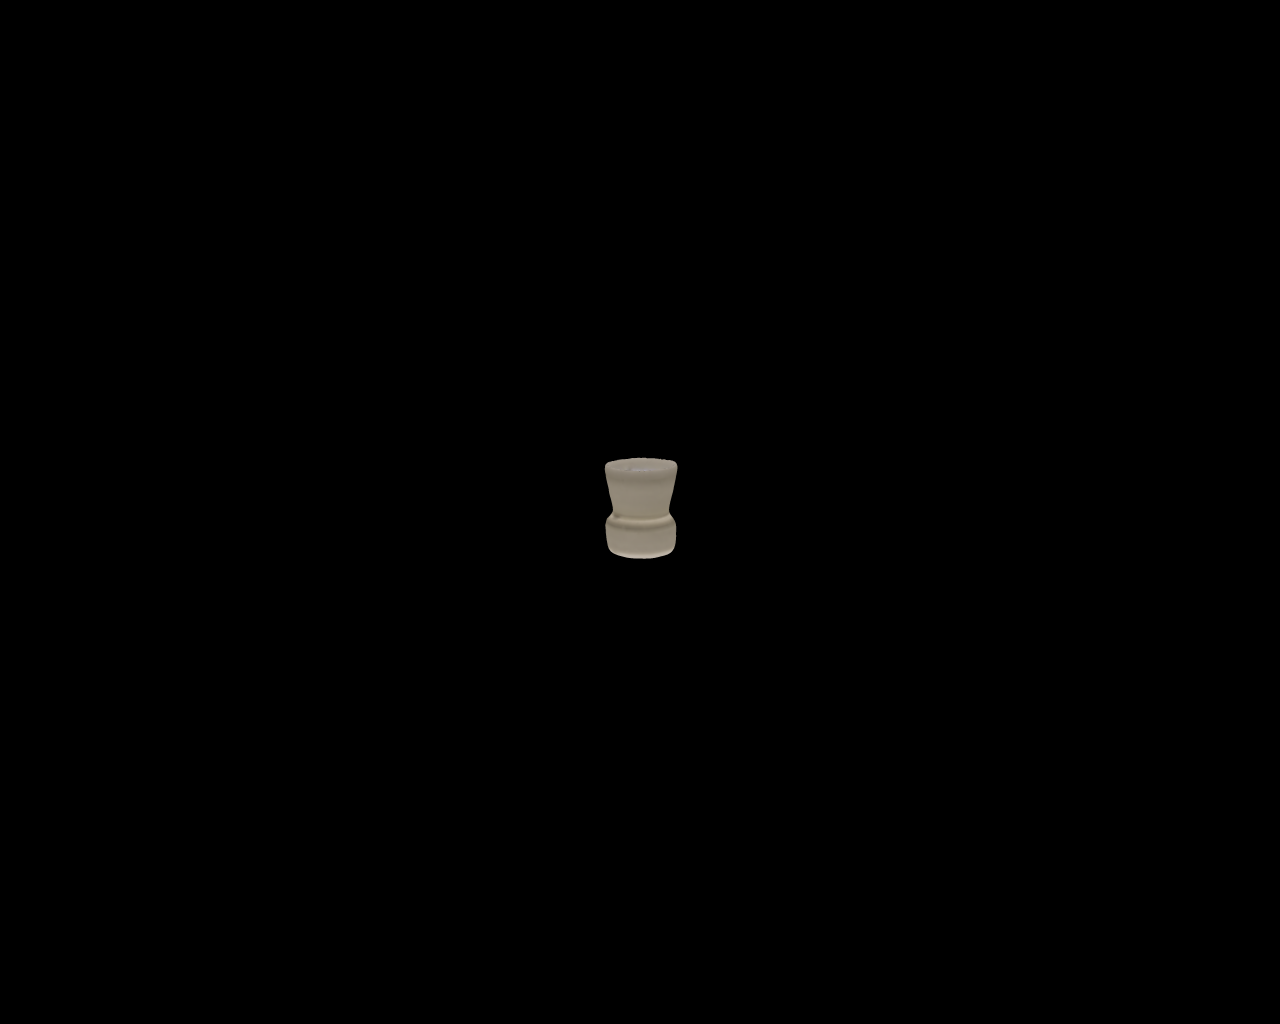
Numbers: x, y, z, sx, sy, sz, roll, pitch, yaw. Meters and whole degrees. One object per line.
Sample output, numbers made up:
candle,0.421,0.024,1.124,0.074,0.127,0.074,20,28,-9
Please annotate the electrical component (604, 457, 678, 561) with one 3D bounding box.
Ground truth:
electrical component,0.001,-0.003,0.650,0.045,0.055,0.045,0,13,0
